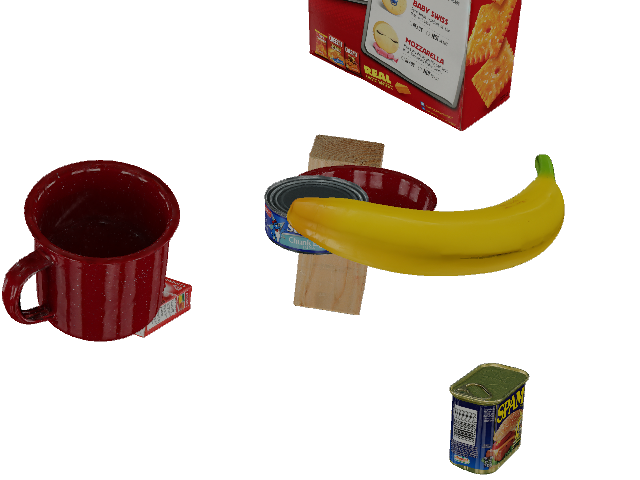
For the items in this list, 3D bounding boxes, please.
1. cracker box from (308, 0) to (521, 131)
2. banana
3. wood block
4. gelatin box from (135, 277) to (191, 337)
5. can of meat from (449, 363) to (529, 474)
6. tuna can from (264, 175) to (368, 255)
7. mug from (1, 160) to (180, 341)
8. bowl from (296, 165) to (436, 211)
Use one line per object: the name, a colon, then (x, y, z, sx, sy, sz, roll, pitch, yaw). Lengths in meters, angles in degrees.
cracker box: (0.069, -0.211, 0.791, 0.164, 0.214, 0.072, 33, 52, 32)
banana: (0.076, -0.008, 0.619, 0.197, 0.037, 0.070, -10, 43, -32)
wood block: (0.023, -0.021, 1.373, 0.090, 0.206, 0.090, 8, 25, 3)
gelatin box: (-0.179, 0.054, 1.011, 0.089, 0.030, 0.073, 17, 26, 26)
can of meat: (0.175, 0.186, 1.117, 0.058, 0.084, 0.101, 11, 18, 31)
tuna can: (-0.004, -0.022, 0.883, 0.086, 0.034, 0.086, 2, 28, -1)
mug: (-0.146, 0.015, 0.667, 0.093, 0.082, 0.117, 36, 48, 23)
bowl: (0.042, -0.027, 1.151, 0.162, 0.055, 0.162, 3, 26, -2)
